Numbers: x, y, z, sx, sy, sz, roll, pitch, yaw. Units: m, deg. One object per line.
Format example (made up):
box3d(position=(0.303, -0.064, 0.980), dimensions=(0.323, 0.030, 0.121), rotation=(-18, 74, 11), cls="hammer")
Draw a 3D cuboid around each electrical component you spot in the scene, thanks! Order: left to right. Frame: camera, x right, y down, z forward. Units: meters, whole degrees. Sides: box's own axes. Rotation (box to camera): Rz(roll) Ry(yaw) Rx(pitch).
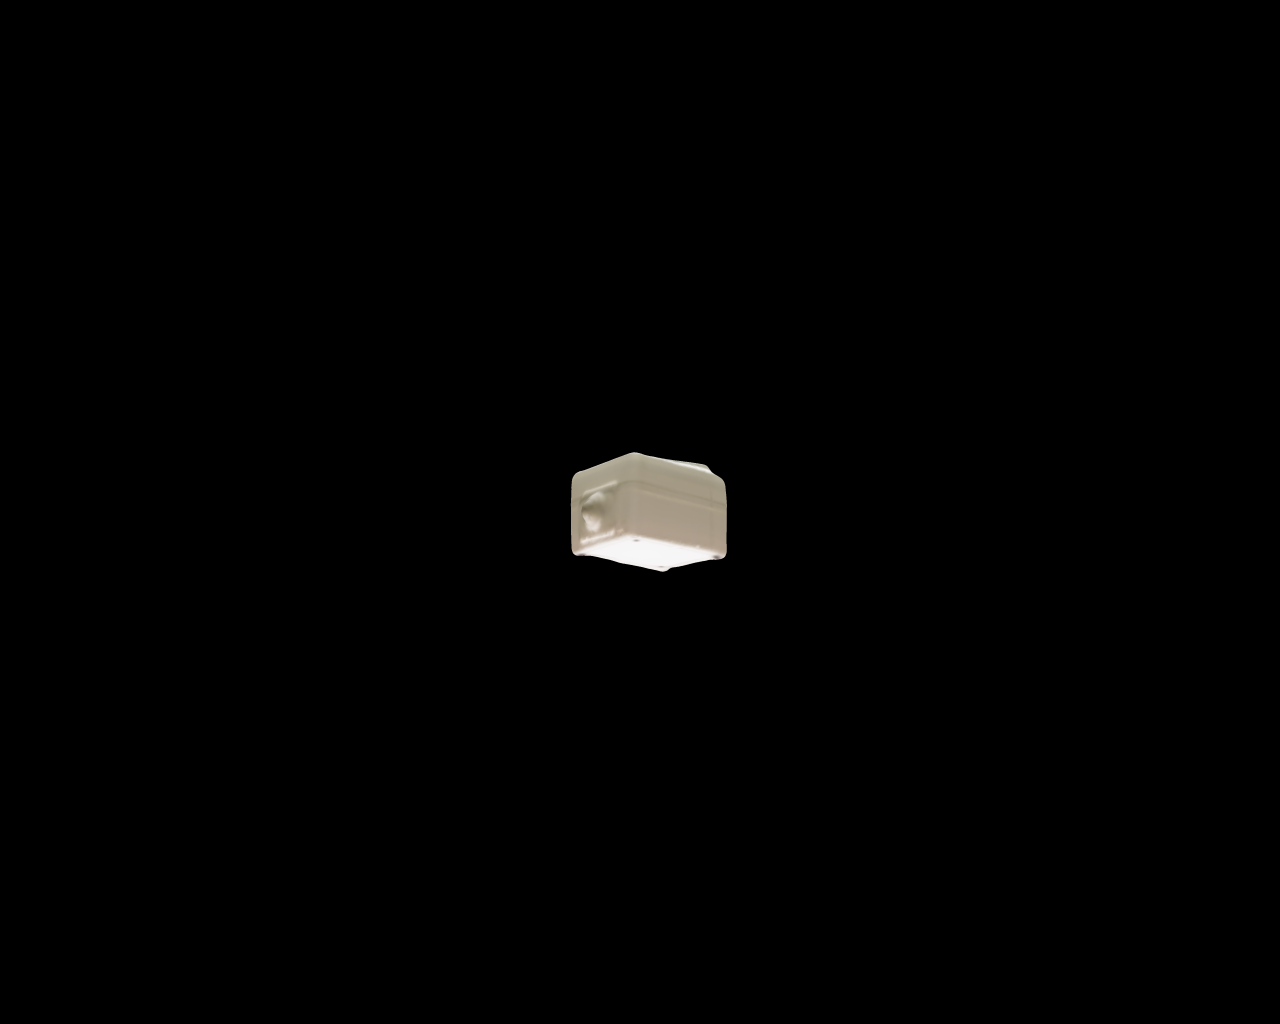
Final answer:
box3d(position=(0.001, -0.003, 0.650), dimensions=(0.096, 0.061, 0.061), rotation=(14, -22, -40), cls="electrical component")
